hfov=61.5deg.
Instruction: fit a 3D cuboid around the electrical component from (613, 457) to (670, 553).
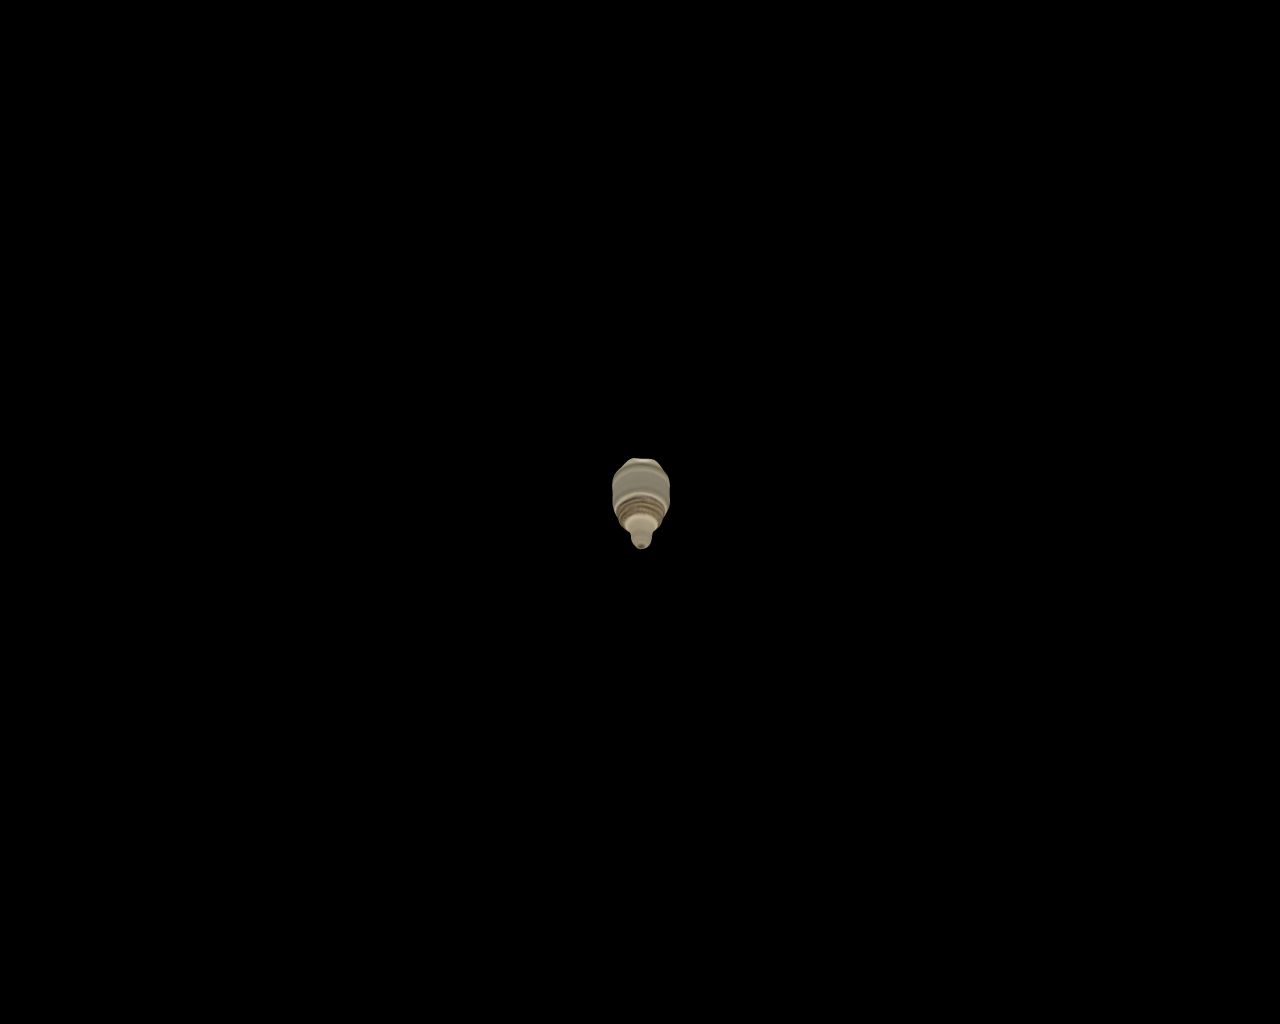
[{"bbox_3d":[0.001,-0.003,0.650,0.035,0.061,0.035,0,-40,0],"label":"electrical component"}]
